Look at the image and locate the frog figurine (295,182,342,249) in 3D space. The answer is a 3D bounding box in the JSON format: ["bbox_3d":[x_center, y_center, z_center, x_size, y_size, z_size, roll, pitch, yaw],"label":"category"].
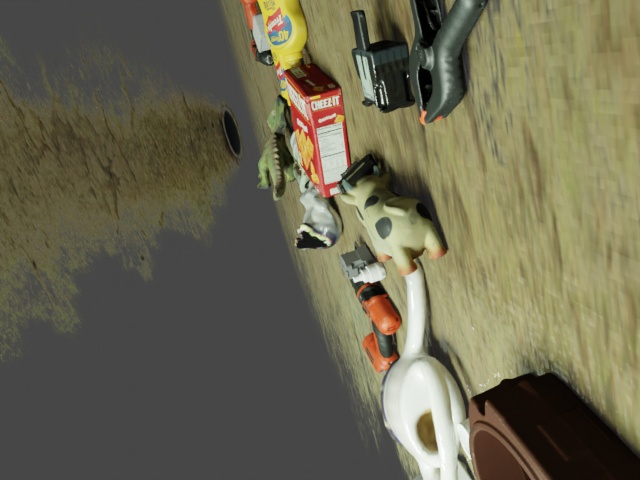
[{"bbox_3d":[0.004,-0.063,1.246,0.134,0.123,0.163,72,-149,-56],"label":"frog figurine"}]

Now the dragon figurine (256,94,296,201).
[{"bbox_3d":[-0.116,-0.269,1.393,0.416,0.122,0.239,-112,21,-69],"label":"dragon figurine"}]

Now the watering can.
[{"bbox_3d":[0.158,0.219,0.813,0.221,0.104,0.352,107,157,-75],"label":"watering can"}]
